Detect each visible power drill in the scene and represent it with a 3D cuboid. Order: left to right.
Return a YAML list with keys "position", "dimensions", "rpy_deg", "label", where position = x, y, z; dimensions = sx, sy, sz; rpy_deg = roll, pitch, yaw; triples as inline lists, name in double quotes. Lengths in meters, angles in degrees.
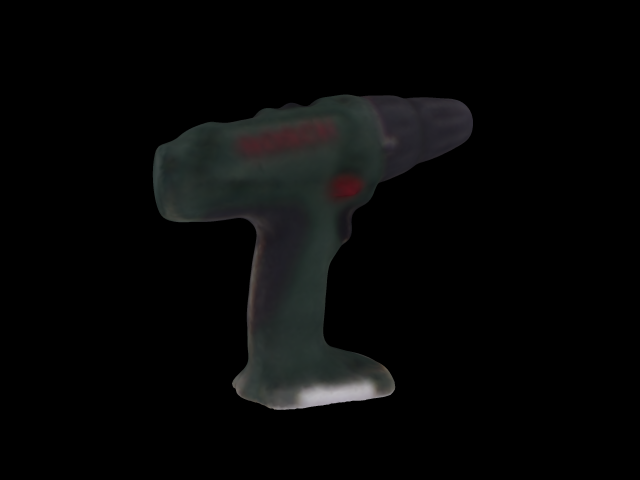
- position: [0.004, 0.001, 0.400]
  dimensions: [0.230, 0.208, 0.075]
  rpy_deg: [-1, 4, -19]
  label: "power drill"
